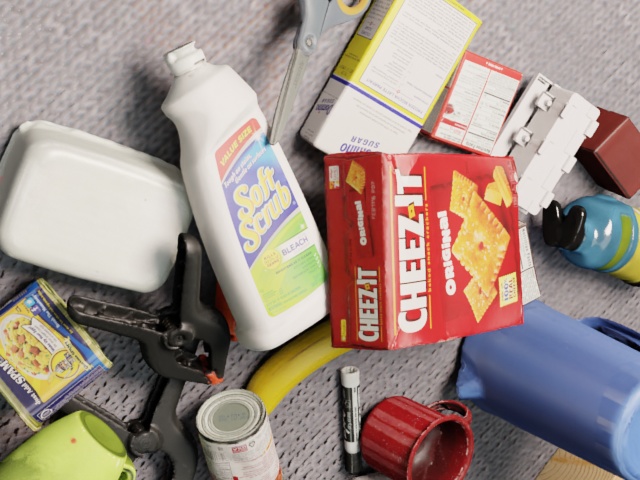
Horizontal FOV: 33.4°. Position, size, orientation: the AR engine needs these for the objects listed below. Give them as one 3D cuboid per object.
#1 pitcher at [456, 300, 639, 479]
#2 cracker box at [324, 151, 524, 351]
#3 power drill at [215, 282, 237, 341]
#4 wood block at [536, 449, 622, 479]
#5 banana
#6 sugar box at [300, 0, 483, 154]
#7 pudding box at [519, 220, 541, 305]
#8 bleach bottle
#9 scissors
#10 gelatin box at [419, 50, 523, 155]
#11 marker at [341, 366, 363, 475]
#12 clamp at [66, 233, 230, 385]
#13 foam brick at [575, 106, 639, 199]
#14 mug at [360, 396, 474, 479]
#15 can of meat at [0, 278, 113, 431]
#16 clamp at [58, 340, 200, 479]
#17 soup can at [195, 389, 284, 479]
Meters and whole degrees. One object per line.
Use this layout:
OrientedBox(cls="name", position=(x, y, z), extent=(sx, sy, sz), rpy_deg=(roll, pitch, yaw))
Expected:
OrientedBox(cls="pitcher", position=(0.263, 0.143, 1.051), extent=(0.144, 0.243, 0.149), rpy_deg=(27, 89, -28))
OrientedBox(cls="cracker box", position=(0.099, 0.005, 0.947), extent=(0.213, 0.072, 0.164), rpy_deg=(-4, 91, -50))
OrientedBox(cls="power drill", position=(-0.006, 0.001, 0.987), extent=(0.187, 0.057, 0.184), rpy_deg=(1, 105, -23))
OrientedBox(cls="wood block", position=(0.359, 0.314, 1.244), extent=(0.205, 0.091, 0.090), rpy_deg=(36, 91, -30))
OrientedBox(cls="banana", position=(-0.004, 0.114, 1.042), extent=(0.197, 0.037, 0.069), rpy_deg=(-36, 148, -6))
OrientedBox(cls="sugar box", position=(0.064, -0.147, 0.970), extent=(0.093, 0.048, 0.176), rpy_deg=(27, 99, -30))
OrientedBox(cls="pudding box", position=(0.164, 0.037, 1.086), extent=(0.113, 0.039, 0.090), rpy_deg=(-25, 116, -17))
OrientedBox(cls="bleach bottle", position=(-0.070, -0.040, 0.884), extent=(0.102, 0.068, 0.251), rpy_deg=(-32, 108, -25))
OrientedBox(cls="scissors", position=(0.003, -0.169, 0.908), extent=(0.096, 0.016, 0.202), rpy_deg=(11, 79, -39))
OrientedBox(cls="gelatin box", position=(0.143, -0.131, 1.020), extent=(0.073, 0.030, 0.089), rpy_deg=(15, 102, -29))
OrientedBox(cls="marker", position=(0.033, 0.187, 1.091), extent=(0.020, 0.020, 0.121), rpy_deg=(-11, 112, -21))
OrientedBox(cls="clamp", position=(-0.136, 0.075, 0.911), extent=(0.120, 0.039, 0.171), rpy_deg=(-19, 133, 0))
OrientedBox(cls="foam brick", position=(0.300, -0.090, 1.093), extent=(0.051, 0.053, 0.078), rpy_deg=(-47, 121, -2))
OrientedBox(cls="mug", position=(0.103, 0.202, 1.087), extent=(0.117, 0.082, 0.093), rpy_deg=(-37, 124, -26))
OrientedBox(cls="can of meat", position=(-0.237, 0.094, 0.898), extent=(0.084, 0.057, 0.102), rpy_deg=(-39, 89, -10))
OrientedBox(cls="clamp", position=(-0.176, 0.179, 0.984), extent=(0.164, 0.036, 0.210), rpy_deg=(-11, 109, -19))
OrientedBox(cls="soup can", position=(-0.075, 0.199, 1.007), extent=(0.068, 0.069, 0.102), rpy_deg=(-23, 129, -16))
